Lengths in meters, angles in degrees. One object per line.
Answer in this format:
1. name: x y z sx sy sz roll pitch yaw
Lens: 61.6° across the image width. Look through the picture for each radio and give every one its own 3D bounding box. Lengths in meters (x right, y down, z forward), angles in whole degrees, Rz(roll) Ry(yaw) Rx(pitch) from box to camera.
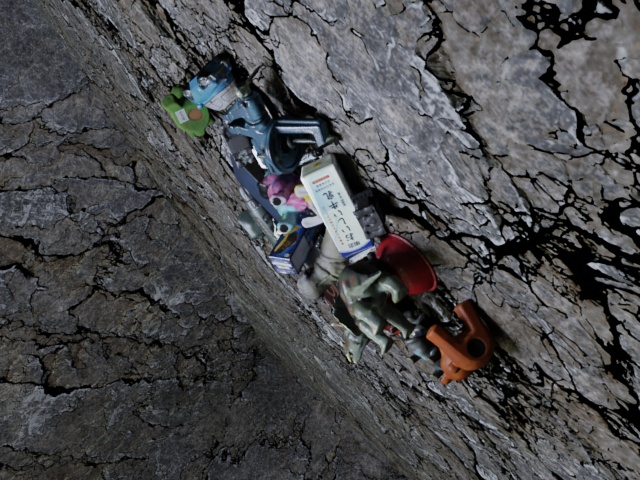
1. radio: -0.141 -0.147 1.449 0.230 0.073 0.131 46 162 18

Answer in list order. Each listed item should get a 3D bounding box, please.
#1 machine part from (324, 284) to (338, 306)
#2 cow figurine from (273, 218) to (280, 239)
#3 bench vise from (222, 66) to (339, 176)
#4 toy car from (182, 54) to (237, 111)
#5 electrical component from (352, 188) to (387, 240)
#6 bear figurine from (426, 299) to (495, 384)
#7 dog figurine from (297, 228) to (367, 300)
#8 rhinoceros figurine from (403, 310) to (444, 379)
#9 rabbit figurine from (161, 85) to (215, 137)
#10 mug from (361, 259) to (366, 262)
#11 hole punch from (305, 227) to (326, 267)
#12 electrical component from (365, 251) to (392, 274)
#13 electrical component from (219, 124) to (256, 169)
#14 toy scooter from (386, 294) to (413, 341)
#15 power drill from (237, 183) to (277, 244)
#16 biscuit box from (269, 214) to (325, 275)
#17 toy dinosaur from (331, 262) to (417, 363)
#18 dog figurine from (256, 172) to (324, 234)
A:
1. machine part: 0.036 0.132 1.599 0.179 0.056 0.179 44 159 21
2. cow figurine: -0.093 -0.028 1.508 0.167 0.068 0.098 -115 14 -56
3. bench vise: -0.073 -0.225 1.090 0.241 0.129 0.223 10 130 33
4. toy car: -0.240 -0.356 1.245 0.102 0.109 0.162 45 157 -25
5. electrical component: 0.099 -0.061 1.084 0.074 0.048 0.119 62 -162 -24
6. bear figurine: 0.284 0.221 1.113 0.132 0.120 0.195 50 167 13
7. dog figurine: 0.019 0.035 1.242 0.121 0.190 0.172 27 149 49
8. rhinoceros figurine: 0.254 0.240 1.237 0.190 0.112 0.073 43 147 -17
9. rabbit figurine: -0.360 -0.374 1.507 0.158 0.121 0.170 58 179 -43
10. mug: 0.103 0.096 1.342 0.107 0.081 0.109 25 146 35
11. hole punch: -0.003 -0.004 1.403 0.142 0.092 0.115 53 138 24
12. electrical component: 0.121 0.063 1.145 0.094 0.021 0.063 55 161 -17
13. electrical component: -0.200 -0.250 1.347 0.134 0.058 0.114 -100 -13 -70
14. toy scooter: 0.171 0.179 1.355 0.135 0.075 0.183 38 163 32
15. power drill: -0.202 -0.078 1.729 0.232 0.086 0.207 51 154 -9
16. biscuit box: -0.046 -0.014 1.275 0.063 0.203 0.059 5 140 29
17. toy dinosaur: 0.092 0.120 1.123 0.192 0.131 0.404 34 154 31
18. dog figurine: -0.055 -0.122 1.261 0.219 0.192 0.108 -99 -9 -57
